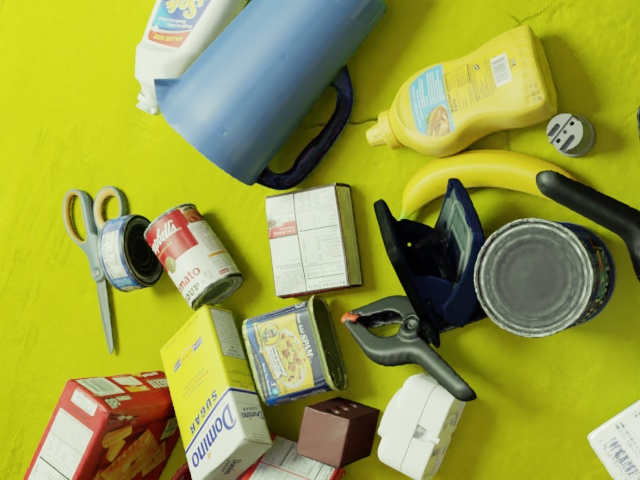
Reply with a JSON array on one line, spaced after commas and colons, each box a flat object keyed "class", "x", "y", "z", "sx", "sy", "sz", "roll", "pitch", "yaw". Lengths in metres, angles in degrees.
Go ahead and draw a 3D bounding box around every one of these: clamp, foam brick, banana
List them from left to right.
[{"class": "foam brick", "x": 0.019, "y": 0.196, "z": 1.090, "sx": 0.053, "sy": 0.078, "sz": 0.051, "roll": 14, "pitch": 96, "yaw": 25}, {"class": "clamp", "x": 0.105, "y": 0.087, "z": 1.064, "sx": 0.172, "sy": 0.039, "sz": 0.120, "roll": 18, "pitch": 57, "yaw": 35}, {"class": "banana", "x": 0.162, "y": -0.056, "z": 1.055, "sx": 0.198, "sy": 0.037, "sz": 0.069, "roll": -8, "pitch": 106, "yaw": 27}, {"class": "clamp", "x": 0.306, "y": -0.020, "z": 0.956, "sx": 0.210, "sy": 0.164, "sz": 0.036, "roll": 50, "pitch": 153, "yaw": 0}]

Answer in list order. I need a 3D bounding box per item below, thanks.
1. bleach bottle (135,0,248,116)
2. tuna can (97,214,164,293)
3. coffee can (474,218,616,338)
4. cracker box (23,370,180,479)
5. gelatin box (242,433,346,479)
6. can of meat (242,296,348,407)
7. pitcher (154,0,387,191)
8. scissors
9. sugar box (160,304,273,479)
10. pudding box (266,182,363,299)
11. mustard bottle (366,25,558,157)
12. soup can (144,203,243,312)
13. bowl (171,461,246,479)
[{"class": "bleach bottle", "x": -0.135, "y": -0.253, "z": 1.188, "sx": 0.103, "sy": 0.068, "sz": 0.251, "roll": 33, "pitch": 105, "yaw": 23}, {"class": "tuna can", "x": -0.212, "y": 0.015, "z": 1.202, "sx": 0.034, "sy": 0.086, "sz": 0.086, "roll": -12, "pitch": 83, "yaw": 23}, {"class": "coffee can", "x": 0.207, "y": 0.033, "z": 0.967, "sx": 0.103, "sy": 0.140, "sz": 0.103, "roll": 0, "pitch": 89, "yaw": 23}, {"class": "cracker box", "x": -0.241, "y": 0.253, "z": 1.165, "sx": 0.072, "sy": 0.164, "sz": 0.214, "roll": 30, "pitch": 101, "yaw": 25}, {"class": "gelatin box", "x": -0.028, "y": 0.247, "z": 1.099, "sx": 0.089, "sy": 0.073, "sz": 0.030, "roll": 16, "pitch": 137, "yaw": 21}, {"class": "can of meat", "x": -0.027, "y": 0.119, "z": 1.119, "sx": 0.084, "sy": 0.057, "sz": 0.102, "roll": -18, "pitch": 80, "yaw": 17}, {"class": "pitcher", "x": -0.038, "y": -0.178, "z": 1.103, "sx": 0.243, "sy": 0.149, "sz": 0.145, "roll": -48, "pitch": 63, "yaw": 7}, {"class": "scissors", "x": -0.247, "y": 0.024, "z": 1.257, "sx": 0.096, "sy": 0.016, "sz": 0.202, "roll": -29, "pitch": 77, "yaw": 22}, {"class": "sugar box", "x": -0.113, "y": 0.165, "z": 1.131, "sx": 0.093, "sy": 0.048, "sz": 0.176, "roll": -47, "pitch": 44, "yaw": 28}, {"class": "pudding box", "x": -0.008, "y": 0.001, "z": 1.131, "sx": 0.090, "sy": 0.039, "sz": 0.113, "roll": -9, "pitch": 86, "yaw": 26}, {"class": "mustard bottle", "x": 0.132, "y": -0.134, "z": 1.054, "sx": 0.192, "sy": 0.058, "sz": 0.096, "roll": -20, "pitch": 62, "yaw": 24}, {"class": "soup can", "x": -0.139, "y": 0.019, "z": 1.177, "sx": 0.069, "sy": 0.068, "sz": 0.102, "roll": -41, "pitch": 73, "yaw": 19}, {"class": "bowl", "x": -0.084, "y": 0.292, "z": 1.121, "sx": 0.162, "sy": 0.161, "sz": 0.055, "roll": 22, "pitch": 140, "yaw": 25}]
